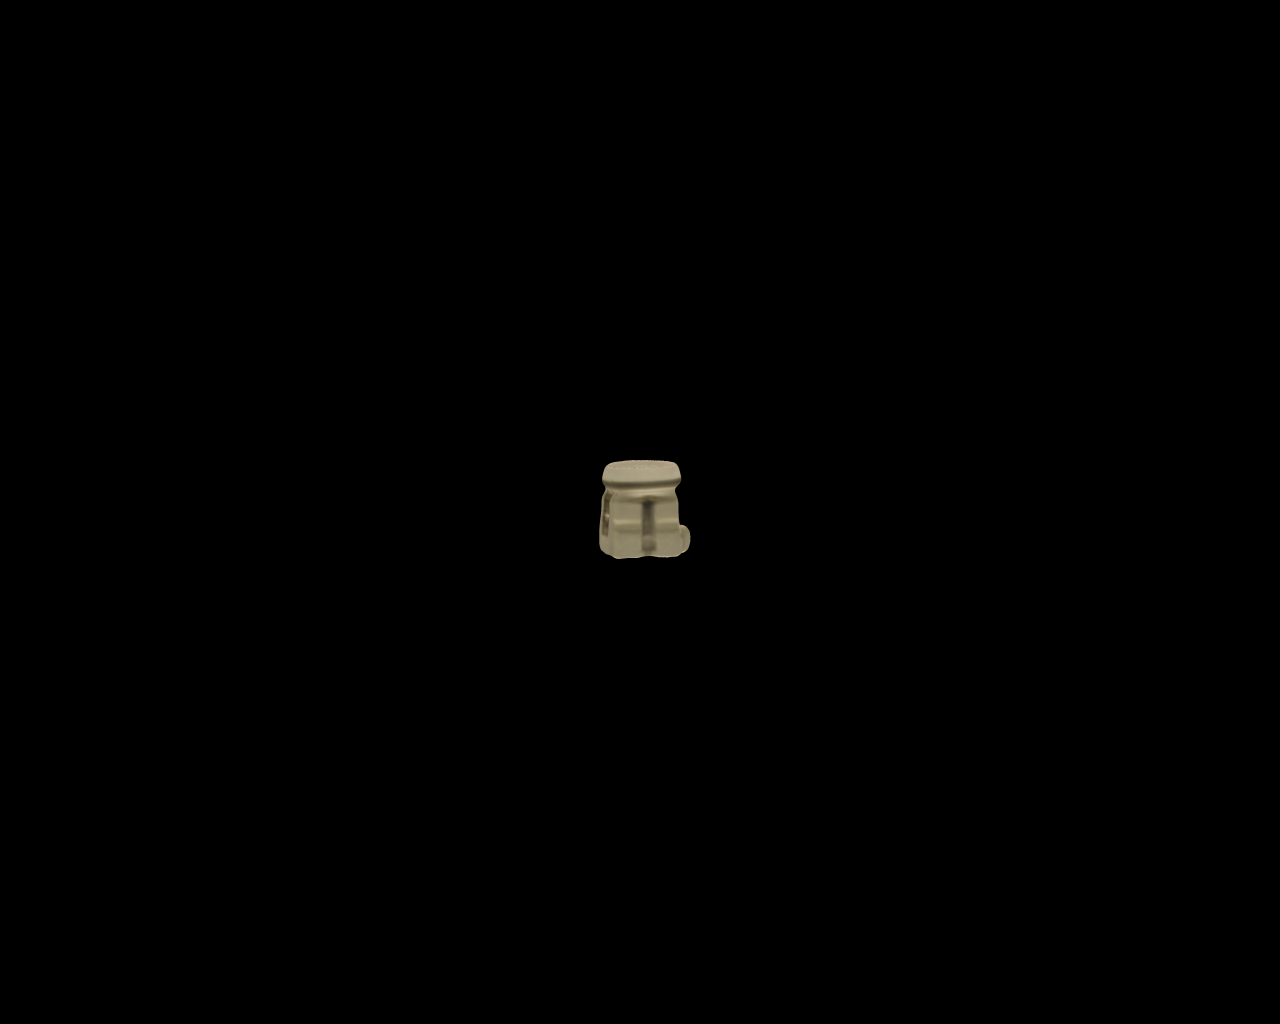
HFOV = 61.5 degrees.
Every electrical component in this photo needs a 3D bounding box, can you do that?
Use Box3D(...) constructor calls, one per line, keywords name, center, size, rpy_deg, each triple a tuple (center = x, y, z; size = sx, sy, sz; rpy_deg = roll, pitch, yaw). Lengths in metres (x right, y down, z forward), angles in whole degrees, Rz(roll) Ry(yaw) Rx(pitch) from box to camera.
Box3D(name="electrical component", center=(0.001, -0.003, 0.650), size=(0.066, 0.055, 0.048), rpy_deg=(-2, 8, -18))
